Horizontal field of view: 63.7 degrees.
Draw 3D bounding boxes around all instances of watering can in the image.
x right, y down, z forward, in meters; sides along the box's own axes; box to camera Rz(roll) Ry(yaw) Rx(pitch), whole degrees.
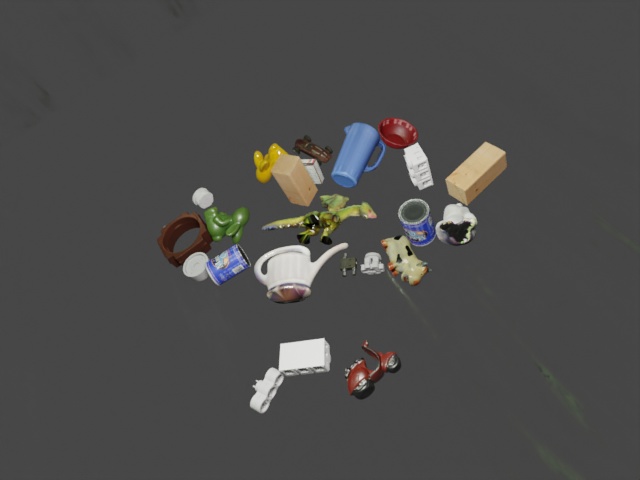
[{"bbox_3d":[-0.066,0.108,1.816,0.347,0.101,0.230,-9,51,7],"label":"watering can"}]

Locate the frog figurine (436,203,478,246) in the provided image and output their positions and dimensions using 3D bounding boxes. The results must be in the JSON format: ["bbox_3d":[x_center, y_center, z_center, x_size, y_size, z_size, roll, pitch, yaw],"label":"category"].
[{"bbox_3d":[0.454,-0.053,1.729,0.136,0.121,0.162,-27,15,14],"label":"frog figurine"}]

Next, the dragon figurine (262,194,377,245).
[{"bbox_3d":[0.006,-0.097,1.928,0.410,0.120,0.248,4,33,22],"label":"dragon figurine"}]
